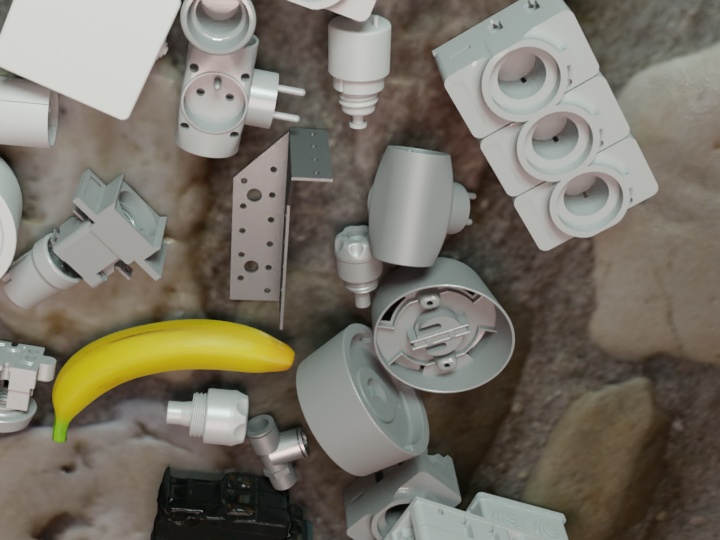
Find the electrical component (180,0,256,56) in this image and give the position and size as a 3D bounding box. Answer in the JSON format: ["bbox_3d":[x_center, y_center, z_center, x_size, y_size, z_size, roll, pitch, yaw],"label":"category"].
[{"bbox_3d":[-0.085,-0.162,0.655,0.044,0.065,0.044,-2,121,-4],"label":"electrical component"}]

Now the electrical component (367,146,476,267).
[{"bbox_3d":[0.049,-0.044,0.749,0.079,0.044,0.077,0,103,-36],"label":"electrical component"}]

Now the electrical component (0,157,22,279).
[{"bbox_3d":[-0.279,-0.041,0.716,0.108,0.060,0.108,-2,121,-4],"label":"electrical component"}]

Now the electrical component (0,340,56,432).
[{"bbox_3d":[-0.265,0.087,0.804,0.066,0.048,0.055,11,112,-11],"label":"electrical component"}]

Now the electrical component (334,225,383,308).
[{"bbox_3d":[0.000,0.000,0.781,0.035,0.035,0.061,-6,124,-1],"label":"electrical component"}]

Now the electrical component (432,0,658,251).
[{"bbox_3d":[0.125,-0.097,0.716,0.089,0.061,0.150,-28,119,12],"label":"electrical component"}]

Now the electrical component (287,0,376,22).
[{"bbox_3d":[-0.064,-0.228,0.621,0.186,0.060,0.105,17,118,-15],"label":"electrical component"}]

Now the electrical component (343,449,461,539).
[{"bbox_3d":[0.034,0.189,0.886,0.050,0.055,0.089,39,111,-24],"label":"electrical component"}]

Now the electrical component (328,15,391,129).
[{"bbox_3d":[-0.001,-0.130,0.698,0.040,0.040,0.078,-1,122,-4],"label":"electrical component"}]

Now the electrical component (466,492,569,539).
[{"bbox_3d":[0.126,0.249,0.935,0.100,0.048,0.099,18,119,-16],"label":"electrical component"}]

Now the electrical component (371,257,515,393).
[{"bbox_3d":[0.058,0.041,0.792,0.099,0.064,0.099,-4,121,-8],"label":"electrical component"}]

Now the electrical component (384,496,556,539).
[{"bbox_3d":[0.104,0.265,0.872,0.186,0.060,0.105,21,118,-20],"label":"electrical component"}]

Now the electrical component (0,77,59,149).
[{"bbox_3d":[-0.239,-0.103,0.691,0.081,0.043,0.043,4,121,-7],"label":"electrical component"}]

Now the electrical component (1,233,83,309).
[{"bbox_3d":[-0.224,0.002,0.759,0.046,0.040,0.040,-31,119,19],"label":"electrical component"}]

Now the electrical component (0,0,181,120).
[{"bbox_3d":[-0.166,-0.154,0.663,0.100,0.048,0.099,23,117,-18],"label":"electrical component"}]

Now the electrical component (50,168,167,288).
[{"bbox_3d":[-0.175,-0.025,0.746,0.064,0.042,0.081,-33,118,16],"label":"electrical component"}]

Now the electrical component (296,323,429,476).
[{"bbox_3d":[-0.003,0.101,0.802,0.060,0.108,0.108,-31,119,20],"label":"electrical component"}]

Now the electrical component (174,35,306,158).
[{"bbox_3d":[-0.076,-0.113,0.699,0.079,0.044,0.077,9,120,-11],"label":"electrical component"}]

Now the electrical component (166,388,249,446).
[{"bbox_3d":[-0.118,0.113,0.834,0.062,0.043,0.043,6,121,-6],"label":"electrical component"}]
